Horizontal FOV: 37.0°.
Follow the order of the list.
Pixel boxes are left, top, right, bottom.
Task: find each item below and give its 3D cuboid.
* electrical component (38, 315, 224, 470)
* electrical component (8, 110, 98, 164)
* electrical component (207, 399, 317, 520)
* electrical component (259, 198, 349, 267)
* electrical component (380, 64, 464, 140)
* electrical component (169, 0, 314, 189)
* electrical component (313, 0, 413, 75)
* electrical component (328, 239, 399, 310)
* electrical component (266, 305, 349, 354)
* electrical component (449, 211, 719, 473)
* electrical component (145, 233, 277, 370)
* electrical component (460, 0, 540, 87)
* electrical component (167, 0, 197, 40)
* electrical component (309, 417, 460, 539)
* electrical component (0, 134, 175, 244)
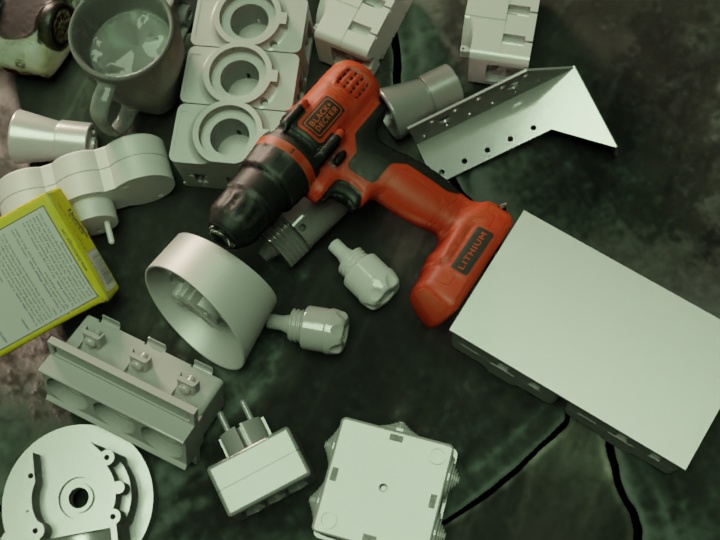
[{"bbox_3d":[-0.166,0.087,0.798,0.121,0.078,0.063,24,55,11],"label":"electrical component"},{"bbox_3d":[-0.247,-0.105,0.875,0.065,0.044,0.044,6,74,1],"label":"electrical component"},{"bbox_3d":[-0.079,0.133,0.787,0.066,0.047,0.076,-27,73,-4],"label":"electrical component"},{"bbox_3d":[-0.047,-0.038,0.837,0.043,0.043,0.081,43,81,14],"label":"electrical component"},{"bbox_3d":[0.050,-0.137,0.862,0.065,0.044,0.044,-26,73,-8],"label":"electrical component"},{"bbox_3d":[-0.093,-0.144,0.863,0.089,0.061,0.150,6,74,6],"label":"electrical component"},{"bbox_3d":[0.001,-0.211,0.882,0.056,0.050,0.089,24,76,11],"label":"electrical component"},{"bbox_3d":[0.000,0.000,0.828,0.035,0.035,0.061,-43,72,-8],"label":"electrical component"},{"bbox_3d":[-0.041,0.043,0.818,0.061,0.035,0.035,9,74,10],"label":"electrical component"},{"bbox_3d":[0.172,0.054,0.784,0.186,0.060,0.105,31,78,12],"label":"electrical component"},{"bbox_3d":[-0.113,0.021,0.799,0.099,0.099,0.064,29,71,12],"label":"electrical component"},{"bbox_3d":[0.114,-0.199,0.869,0.056,0.050,0.089,10,74,7],"label":"electrical component"},{"bbox_3d":[-0.166,-0.243,0.902,0.059,0.053,0.095,20,76,10],"label":"electrical component"},{"bbox_3d":[0.018,0.158,0.771,0.100,0.048,0.099,14,75,8],"label":"electrical component"},{"bbox_3d":[-0.213,-0.051,0.849,0.138,0.052,0.073,-18,73,-1],"label":"electrical component"}]
